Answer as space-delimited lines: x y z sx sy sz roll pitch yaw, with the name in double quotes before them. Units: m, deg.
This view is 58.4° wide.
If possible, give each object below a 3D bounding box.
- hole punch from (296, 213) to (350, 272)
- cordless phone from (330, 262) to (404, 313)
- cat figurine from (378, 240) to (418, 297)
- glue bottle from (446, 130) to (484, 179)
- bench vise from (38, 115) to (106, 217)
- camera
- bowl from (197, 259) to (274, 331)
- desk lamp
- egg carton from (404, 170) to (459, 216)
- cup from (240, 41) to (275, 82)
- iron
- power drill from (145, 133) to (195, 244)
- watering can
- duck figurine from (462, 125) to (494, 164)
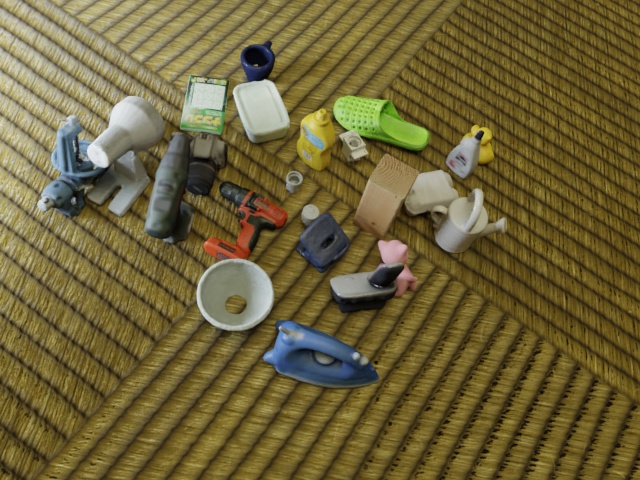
"hole punch" 0.012 0.005 1.349 0.101 0.091 0.109 42 66 12
"cordless phone" 0.106 0.088 1.271 0.148 0.185 0.094 -9 66 -13
"cat figurine" 0.185 0.055 1.337 0.067 0.118 0.127 -27 71 -20
"glue bottle" 0.383 -0.230 1.474 0.078 0.173 0.037 41 66 12
"bench vise" -0.544 -0.160 1.267 0.121 0.219 0.207 9 63 -4
"camera" -0.302 -0.188 1.385 0.143 0.101 0.137 7 64 -5
"bowl" -0.186 0.130 1.266 0.167 0.075 0.167 4 64 -7
"desk lamp" -0.445 -0.194 1.302 0.118 0.213 0.203 26 63 4
"egg carton" 0.276 -0.119 1.462 0.150 0.069 0.107 -13 67 -15
"cup" -0.164 -0.474 1.548 0.091 0.095 0.118 25 63 4
"iron" 0.018 0.240 1.208 0.258 0.141 0.119 17 63 0
"power drill" -0.328 -0.092 1.275 0.075 0.208 0.229 10 63 -3
"watering can" 0.357 -0.052 1.373 0.173 0.194 0.101 -3 65 -10
"duck figurine" 0.437 -0.264 1.548 0.078 0.086 0.104 -27 71 -19
